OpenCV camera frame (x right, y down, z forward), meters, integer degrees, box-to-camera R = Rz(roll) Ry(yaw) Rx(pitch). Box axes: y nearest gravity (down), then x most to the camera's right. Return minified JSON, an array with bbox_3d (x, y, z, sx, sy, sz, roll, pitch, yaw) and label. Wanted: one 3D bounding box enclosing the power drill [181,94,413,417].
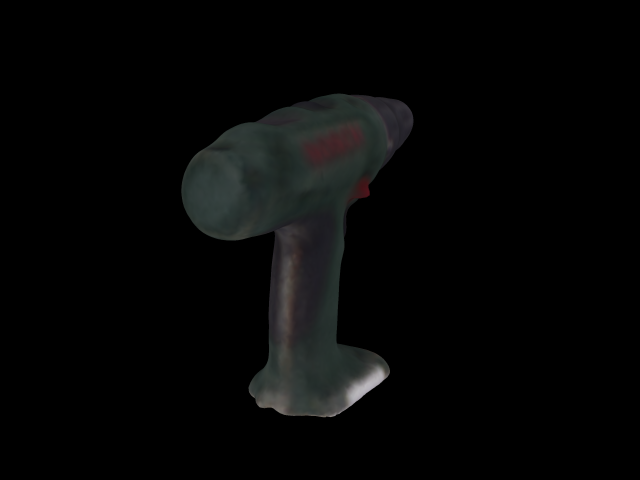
[{"bbox_3d":[0.004,0.001,0.400,0.075,0.208,0.230,6,11,32],"label":"power drill"}]
